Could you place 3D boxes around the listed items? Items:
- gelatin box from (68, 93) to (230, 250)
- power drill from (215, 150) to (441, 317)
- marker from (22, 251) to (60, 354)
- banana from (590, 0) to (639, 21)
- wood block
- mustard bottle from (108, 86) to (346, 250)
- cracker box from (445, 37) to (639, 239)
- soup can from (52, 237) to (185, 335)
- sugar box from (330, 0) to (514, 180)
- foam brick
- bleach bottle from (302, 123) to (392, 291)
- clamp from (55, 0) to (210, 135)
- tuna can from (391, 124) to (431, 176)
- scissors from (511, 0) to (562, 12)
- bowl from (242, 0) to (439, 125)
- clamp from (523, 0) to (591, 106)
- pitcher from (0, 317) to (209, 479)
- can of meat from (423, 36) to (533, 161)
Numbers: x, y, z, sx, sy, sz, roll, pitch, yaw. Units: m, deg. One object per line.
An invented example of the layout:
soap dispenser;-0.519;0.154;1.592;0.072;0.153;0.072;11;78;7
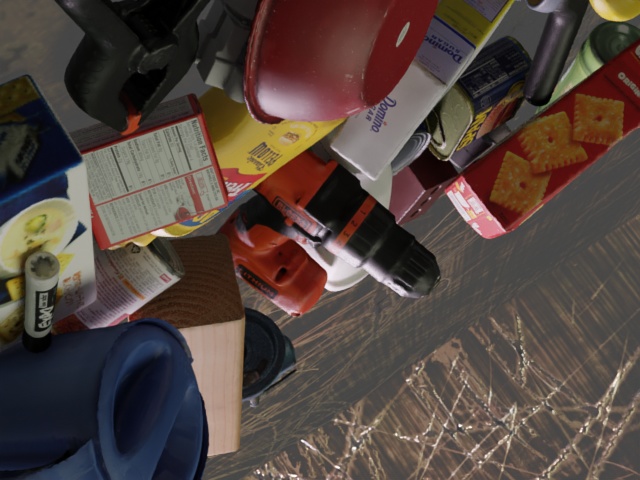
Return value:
gelatin box;-0.107;-0.042;0.658;0.089;0.030;0.073;-20;130;-6
power drill;-0.006;0.001;0.856;0.057;0.184;0.188;-51;-179;-27
marker;-0.168;0.040;0.639;0.020;0.020;0.121;-27;164;-26
banana;0.258;-0.222;0.833;0.197;0.037;0.070;-46;153;-34
wood block;-0.116;0.099;0.913;0.090;0.091;0.206;-7;141;-11
mustard bottle;-0.075;-0.056;0.724;0.192;0.058;0.096;-36;158;11
cracker box;0.224;-0.090;0.985;0.213;0.072;0.164;-37;177;0
soup can;-0.160;0.028;0.792;0.102;0.068;0.068;-35;166;3
sugar box;0.075;-0.122;0.741;0.093;0.048;0.176;-53;177;39
foam brick;0.095;-0.059;1.103;0.052;0.051;0.078;-24;162;-36
bleach bottle;0.021;-0.044;0.883;0.068;0.102;0.251;-35;167;-18
clamp;-0.085;-0.114;0.557;0.120;0.039;0.172;-25;168;-19
tuna can;0.057;-0.084;0.974;0.086;0.034;0.086;-32;165;-10
scissors;0.151;-0.179;0.799;0.016;0.096;0.202;11;152;-8
bowl;0.023;-0.126;0.590;0.162;0.055;0.162;-55;164;-24
clamp;0.217;-0.216;0.854;0.164;0.036;0.210;-52;159;-12
pitcher;-0.212;0.133;0.732;0.243;0.145;0.149;-8;148;24
can of meat;0.140;-0.129;0.966;0.083;0.057;0.102;-31;165;-21
